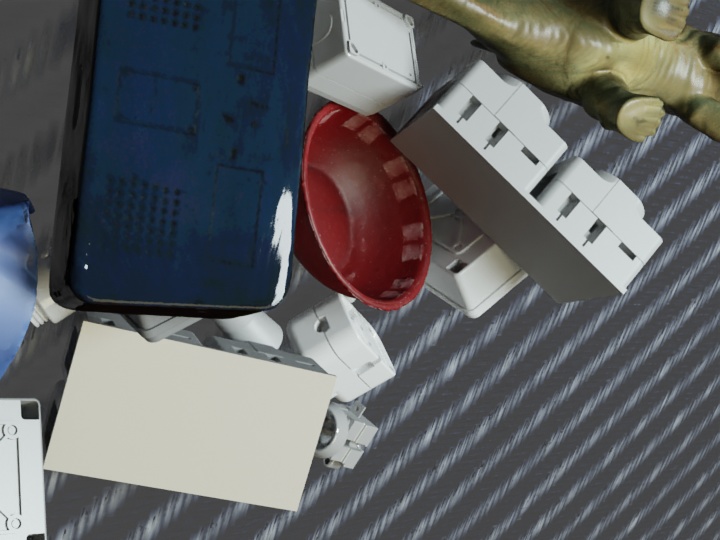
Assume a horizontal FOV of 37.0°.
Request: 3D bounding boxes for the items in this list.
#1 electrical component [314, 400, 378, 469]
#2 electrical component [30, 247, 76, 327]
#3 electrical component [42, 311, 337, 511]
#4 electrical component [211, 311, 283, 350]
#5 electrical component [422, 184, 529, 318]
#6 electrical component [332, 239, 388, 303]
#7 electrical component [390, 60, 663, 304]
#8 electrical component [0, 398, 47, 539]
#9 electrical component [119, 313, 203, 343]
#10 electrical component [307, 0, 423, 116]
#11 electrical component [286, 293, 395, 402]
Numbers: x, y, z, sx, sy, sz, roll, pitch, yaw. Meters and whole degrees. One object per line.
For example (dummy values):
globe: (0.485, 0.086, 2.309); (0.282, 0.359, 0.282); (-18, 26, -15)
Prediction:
electrical component: (-0.022, 0.145, 0.957); (0.055, 0.048, 0.066); (26, 97, -53)
electrical component: (-0.215, 0.018, 0.718); (0.062, 0.048, 0.048); (-33, 133, -11)
electrical component: (-0.125, 0.100, 0.783); (0.186, 0.060, 0.105); (15, 96, -21)
electrical component: (-0.094, 0.038, 0.834); (0.044, 0.044, 0.065); (-41, 130, -13)
electrical component: (0.093, -0.029, 0.900); (0.109, 0.109, 0.056); (-39, 132, -15)
electrical component: (0.000, 0.000, 0.889); (0.040, 0.040, 0.078); (9, 125, -43)
electrical component: (0.123, -0.063, 0.795); (0.186, 0.105, 0.060); (43, 76, -7)
electrical component: (-0.267, 0.140, 0.701); (0.109, 0.056, 0.108); (7, 69, -42)
electrical component: (-0.125, -0.016, 0.725); (0.109, 0.109, 0.056); (-28, 128, -24)
electrical component: (-0.002, -0.153, 0.767); (0.096, 0.061, 0.061); (16, 61, -47)
electrical component: (-0.018, 0.068, 0.891); (0.059, 0.053, 0.095); (-31, 146, 7)
